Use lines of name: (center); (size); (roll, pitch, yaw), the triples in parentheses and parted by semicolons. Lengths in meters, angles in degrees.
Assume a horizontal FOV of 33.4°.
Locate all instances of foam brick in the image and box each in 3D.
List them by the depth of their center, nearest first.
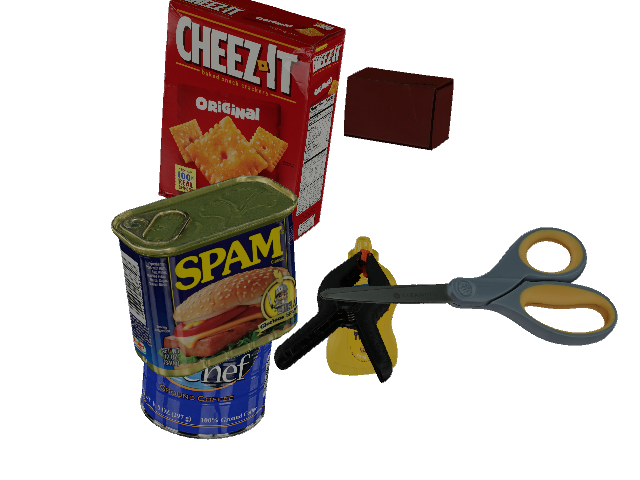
foam brick: (0.064, -0.109, 0.877); (0.078, 0.051, 0.052); (12, 21, 21)

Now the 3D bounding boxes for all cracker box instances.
cracker box: (-0.074, -0.122, 1.056); (0.164, 0.214, 0.072); (21, 33, 21)

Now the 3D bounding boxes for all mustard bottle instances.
mustard bottle: (0.057, 0.086, 1.441); (0.096, 0.192, 0.058); (-4, 22, -9)

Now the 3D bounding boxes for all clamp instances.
clamp: (0.038, 0.079, 1.103); (0.120, 0.171, 0.039); (16, -39, 18)

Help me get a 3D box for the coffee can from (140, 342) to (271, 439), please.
coffee can: (-0.087, 0.070, 0.844); (0.103, 0.140, 0.103); (6, 23, -3)

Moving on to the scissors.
scissors: (0.102, 0.020, 0.714); (0.201, 0.096, 0.016); (13, -35, -6)

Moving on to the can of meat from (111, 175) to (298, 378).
can of meat: (-0.062, 0.020, 0.607); (0.101, 0.084, 0.058); (-20, 32, -30)
